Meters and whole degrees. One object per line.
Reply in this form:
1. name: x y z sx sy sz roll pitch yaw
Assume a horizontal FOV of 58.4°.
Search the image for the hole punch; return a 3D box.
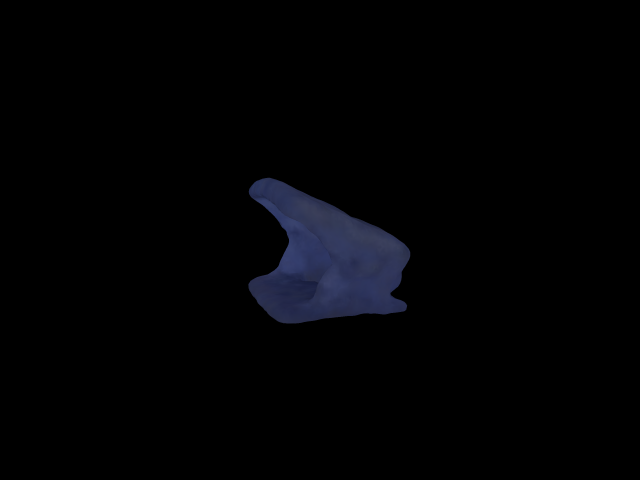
1. hole punch: 0.004 0.001 0.400 0.101 0.091 0.108 -4 11 -20
